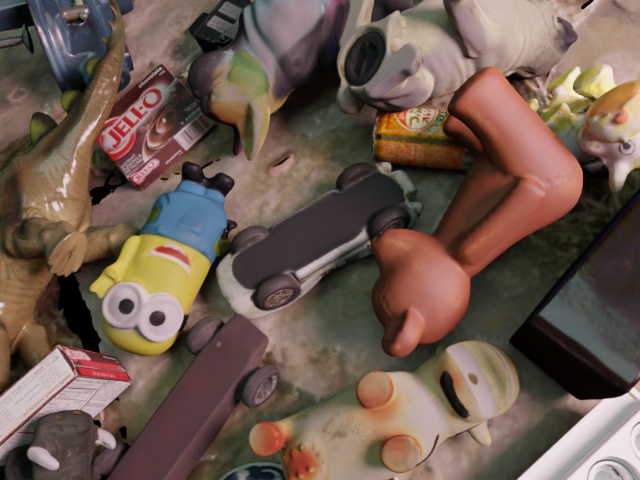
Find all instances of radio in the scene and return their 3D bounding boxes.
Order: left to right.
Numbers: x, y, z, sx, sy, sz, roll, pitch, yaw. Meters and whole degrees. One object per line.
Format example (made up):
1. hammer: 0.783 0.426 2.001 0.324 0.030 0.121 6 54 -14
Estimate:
1. radio: 0.243 0.012 0.396 0.229 0.131 0.073 -45 68 -7

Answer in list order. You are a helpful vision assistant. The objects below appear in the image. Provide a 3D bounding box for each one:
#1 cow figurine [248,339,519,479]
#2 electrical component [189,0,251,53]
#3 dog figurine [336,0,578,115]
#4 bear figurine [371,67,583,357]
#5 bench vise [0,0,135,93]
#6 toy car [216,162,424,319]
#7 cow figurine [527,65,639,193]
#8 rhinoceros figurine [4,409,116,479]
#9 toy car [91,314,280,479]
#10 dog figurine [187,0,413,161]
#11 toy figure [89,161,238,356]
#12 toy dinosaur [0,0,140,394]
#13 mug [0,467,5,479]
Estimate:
1. cow figurine: 0.058 0.137 0.406 0.195 0.127 0.085 -31 67 15
2. electrical component: -0.102 -0.238 0.607 0.119 0.047 0.075 36 80 20
3. dog figurine: 0.124 -0.163 0.492 0.172 0.190 0.121 -37 54 36
4. bear figurine: 0.096 -0.012 0.421 0.196 0.120 0.132 -42 83 11
5. bench vise: -0.327 -0.252 0.609 0.241 0.129 0.223 -20 87 -16
6. toy car: -0.001 -0.001 0.494 0.202 0.056 0.074 -31 61 -2
7. cow figurine: 0.217 -0.079 0.416 0.068 0.167 0.098 -41 99 15
8. rhinoceros figurine: -0.214 0.228 0.414 0.112 0.073 0.190 2 84 31
9. toy car: -0.112 0.157 0.458 0.089 0.053 0.202 32 83 31
10. dog figurine: -0.022 -0.177 0.536 0.191 0.109 0.219 18 97 -25
11. toy figure: -0.136 0.020 0.501 0.082 0.089 0.180 13 65 12
12. toy dinosaur: -0.278 -0.016 0.517 0.199 0.105 0.471 29 84 21
13. mug: -0.310 0.246 0.452 0.110 0.080 0.107 37 72 26
